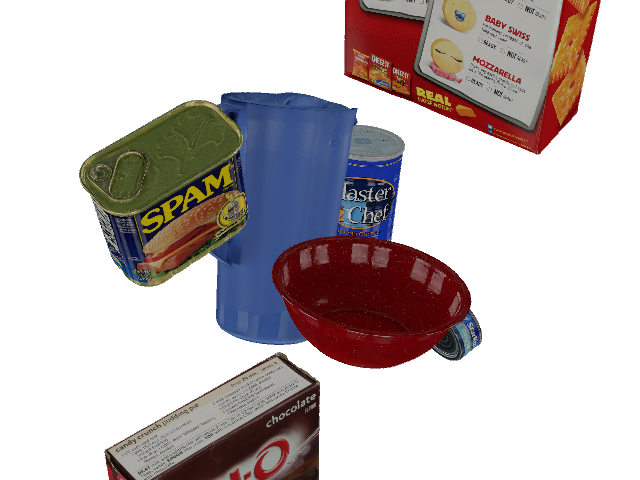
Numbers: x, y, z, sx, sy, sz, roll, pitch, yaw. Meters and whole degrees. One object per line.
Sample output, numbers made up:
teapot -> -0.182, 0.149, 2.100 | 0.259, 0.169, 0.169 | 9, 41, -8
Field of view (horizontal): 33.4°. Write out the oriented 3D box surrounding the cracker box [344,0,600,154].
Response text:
cracker box -> 0.101, -0.182, 0.702 | 0.164, 0.214, 0.072 | 27, 50, 25

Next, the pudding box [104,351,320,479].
pudding box -> -0.052, 0.121, 0.552 | 0.113, 0.090, 0.039 | -29, 46, -33

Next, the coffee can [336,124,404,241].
coffee can -> 0.046, -0.061, 1.330 | 0.103, 0.140, 0.103 | 4, 27, -2

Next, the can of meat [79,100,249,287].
can of meat -> -0.097, -0.028, 0.693 | 0.102, 0.057, 0.084 | -33, -31, -20

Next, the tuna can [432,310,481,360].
tuna can -> 0.149, 0.100, 1.265 | 0.033, 0.086, 0.086 | -35, 15, -23

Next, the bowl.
bowl -> 0.038, 0.056, 0.867 | 0.162, 0.055, 0.162 | 6, 27, -3

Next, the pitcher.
pitcher -> -0.050, -0.025, 1.056 | 0.149, 0.243, 0.145 | 7, 12, 4
